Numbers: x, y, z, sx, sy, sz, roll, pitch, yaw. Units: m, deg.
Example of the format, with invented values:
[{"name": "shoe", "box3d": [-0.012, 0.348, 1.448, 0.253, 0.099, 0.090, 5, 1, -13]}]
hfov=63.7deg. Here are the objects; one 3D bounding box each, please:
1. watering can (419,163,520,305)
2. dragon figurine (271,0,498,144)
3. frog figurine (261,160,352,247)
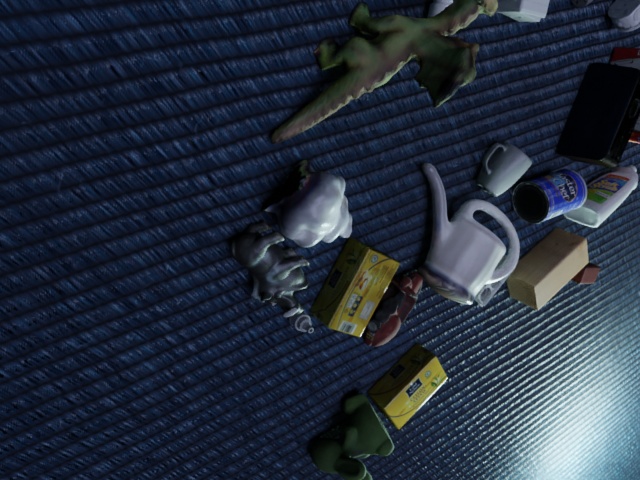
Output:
[{"name": "watering can", "box3d": [0.288, 0.003, 1.098, 0.344, 0.105, 0.224, 33, 89, -25]}, {"name": "dragon figurine", "box3d": [0.120, -0.266, 0.788, 0.413, 0.245, 0.120, -51, 133, -9]}, {"name": "frog figurine", "box3d": [0.003, -0.044, 0.871, 0.157, 0.122, 0.139, 41, 65, -26]}]
